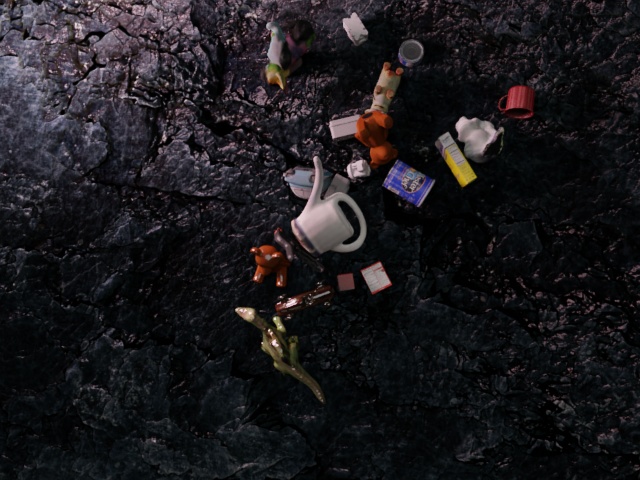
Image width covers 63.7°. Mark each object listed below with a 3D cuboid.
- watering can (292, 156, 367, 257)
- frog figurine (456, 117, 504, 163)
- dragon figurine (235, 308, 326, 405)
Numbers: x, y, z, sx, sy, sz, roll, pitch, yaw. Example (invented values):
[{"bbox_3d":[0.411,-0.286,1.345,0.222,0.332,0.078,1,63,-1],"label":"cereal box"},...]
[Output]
[{"bbox_3d":[0.005,-0.083,1.652,0.224,0.106,0.343,-33,113,5],"label":"watering can"},{"bbox_3d":[0.513,-0.331,1.692,0.161,0.122,0.137,34,99,41],"label":"frog figurine"},{"bbox_3d":[-0.113,0.359,1.596,0.122,0.241,0.412,-42,82,-4],"label":"dragon figurine"}]
